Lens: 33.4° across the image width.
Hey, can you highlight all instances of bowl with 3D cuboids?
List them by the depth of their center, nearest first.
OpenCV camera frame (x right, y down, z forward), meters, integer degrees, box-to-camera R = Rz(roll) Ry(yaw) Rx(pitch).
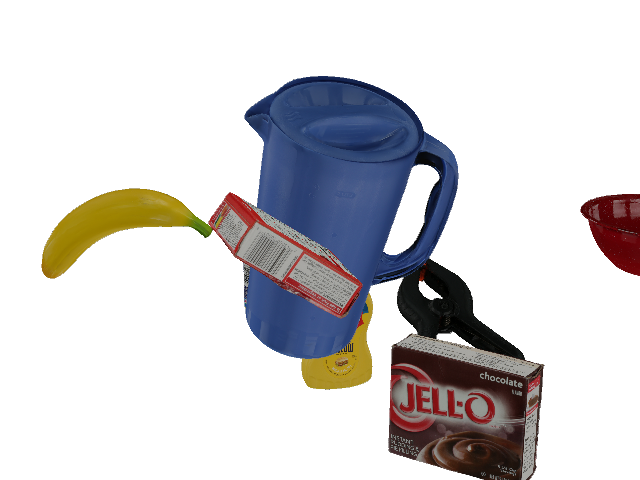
[{"bbox_3d":[0.337,-0.001,1.052,0.162,0.055,0.162,0,17,0],"label":"bowl"}]

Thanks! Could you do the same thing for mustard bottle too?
[{"bbox_3d":[0.023,0.105,1.449,0.096,0.192,0.058,-4,21,-11],"label":"mustard bottle"}]

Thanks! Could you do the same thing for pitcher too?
[{"bbox_3d":[0.012,-0.011,0.952,0.144,0.243,0.149,-20,47,-35],"label":"pitcher"}]

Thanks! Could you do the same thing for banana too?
[{"bbox_3d":[-0.200,-0.010,1.011,0.198,0.069,0.037,-13,18,27],"label":"banana"}]

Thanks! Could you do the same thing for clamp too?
[{"bbox_3d":[0.137,0.082,1.097,0.120,0.171,0.039,2,-43,-12],"label":"clamp"}]

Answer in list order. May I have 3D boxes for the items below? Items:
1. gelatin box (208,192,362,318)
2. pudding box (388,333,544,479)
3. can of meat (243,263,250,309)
[{"bbox_3d":[-0.023,0.009,0.693,0.089,0.030,0.073,32,5,-25],"label":"gelatin box"},{"bbox_3d":[0.107,0.126,0.801,0.114,0.090,0.039,10,20,29],"label":"pudding box"},{"bbox_3d":[-0.042,0.037,1.245,0.101,0.084,0.058,-11,20,-35],"label":"can of meat"}]
